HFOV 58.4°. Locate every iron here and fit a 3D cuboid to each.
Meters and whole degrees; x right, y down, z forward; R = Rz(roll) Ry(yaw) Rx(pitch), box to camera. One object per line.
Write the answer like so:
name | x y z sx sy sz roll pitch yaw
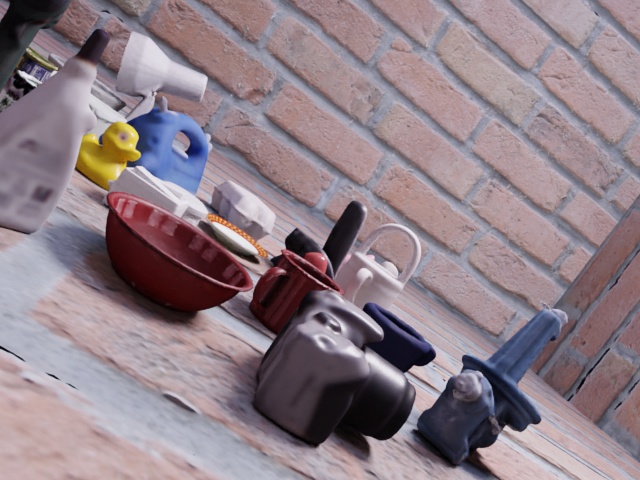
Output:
iron | -0.247 -0.150 0.983 0.118 0.141 0.259 37 5 15

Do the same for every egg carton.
egg carton | -0.156 -0.059 1.160 0.108 0.069 0.149 31 6 -40

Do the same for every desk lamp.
desk lamp | -0.340 -0.279 1.160 0.204 0.213 0.117 34 5 -20

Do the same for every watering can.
watering can | 0.085 0.060 0.931 0.101 0.194 0.173 35 5 -5

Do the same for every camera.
camera | 0.024 0.118 0.515 0.137 0.101 0.143 35 5 -4

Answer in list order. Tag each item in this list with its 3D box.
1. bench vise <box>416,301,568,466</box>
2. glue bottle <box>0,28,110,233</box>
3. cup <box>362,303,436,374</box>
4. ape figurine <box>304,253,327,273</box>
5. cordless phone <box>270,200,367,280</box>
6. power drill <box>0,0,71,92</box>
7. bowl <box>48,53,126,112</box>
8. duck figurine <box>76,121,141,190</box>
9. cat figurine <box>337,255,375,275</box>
bench vise | 0.230 0.173 0.696 0.121 0.219 0.208 37 5 17
glue bottle | -0.214 -0.090 0.449 0.037 0.173 0.078 39 6 35
cup | 0.077 0.141 0.682 0.118 0.095 0.091 33 5 -28
ape figurine | -0.023 0.057 0.821 0.076 0.092 0.078 38 5 24
cordless phone | 0.009 0.004 1.007 0.094 0.185 0.147 32 6 -35
power drill | -0.364 -0.243 0.679 0.076 0.208 0.229 33 6 -29
bowl | -0.483 -0.296 1.155 0.167 0.074 0.167 35 5 -3
duck figurine | -0.288 -0.124 0.786 0.104 0.086 0.078 38 5 26
cat figurine | 0.072 0.082 1.085 0.127 0.117 0.067 38 5 26
